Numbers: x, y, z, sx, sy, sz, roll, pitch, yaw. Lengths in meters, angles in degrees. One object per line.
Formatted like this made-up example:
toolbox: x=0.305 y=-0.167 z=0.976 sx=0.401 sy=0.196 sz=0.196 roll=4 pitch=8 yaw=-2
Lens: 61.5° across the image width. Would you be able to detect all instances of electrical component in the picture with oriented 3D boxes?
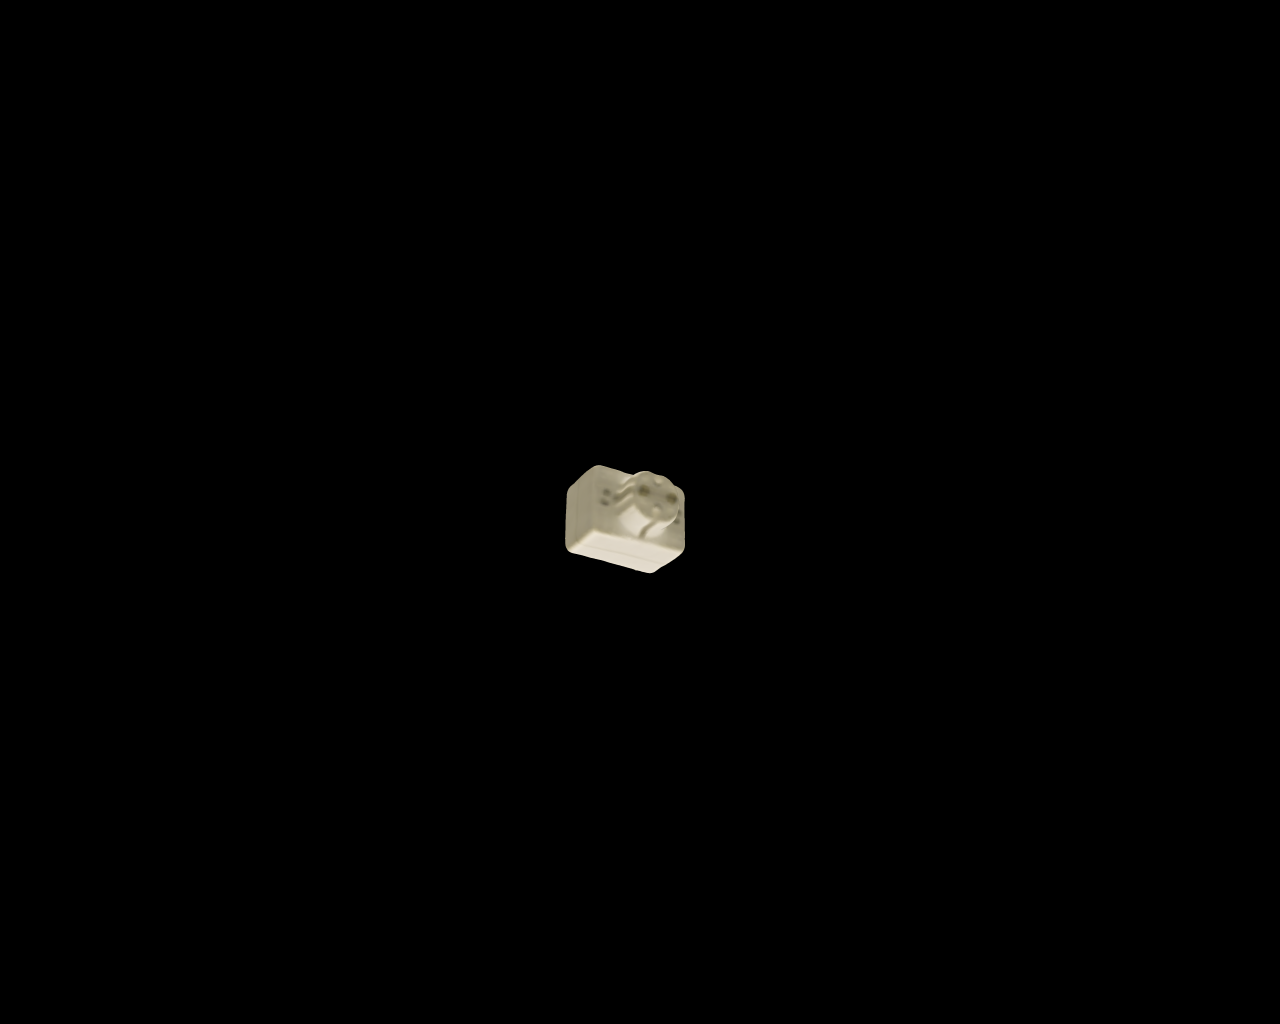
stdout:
electrical component: x=0.001 y=-0.003 z=0.650 sx=0.066 sy=0.047 sz=0.076 roll=15 pitch=-32 yaw=-27
